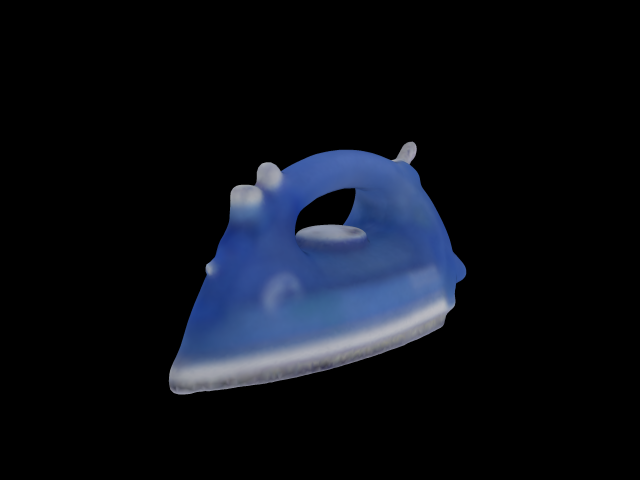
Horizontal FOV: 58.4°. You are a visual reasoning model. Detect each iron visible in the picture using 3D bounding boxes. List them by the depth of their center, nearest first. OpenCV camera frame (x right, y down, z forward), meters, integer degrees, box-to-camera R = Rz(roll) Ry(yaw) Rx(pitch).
[{"bbox_3d":[0.004,0.001,0.400,0.118,0.141,0.259,7,11,39],"label":"iron"}]
